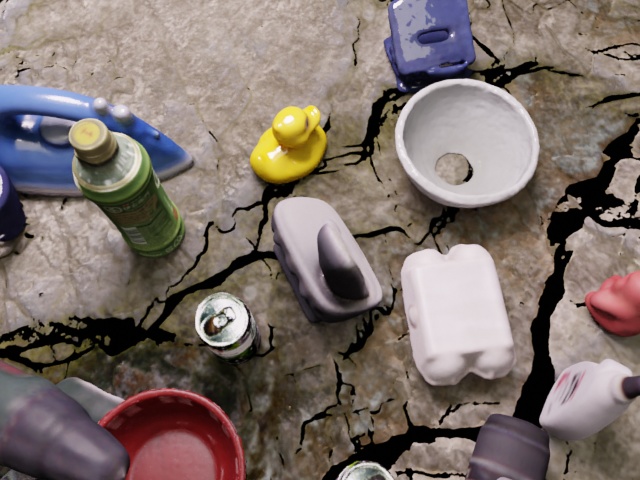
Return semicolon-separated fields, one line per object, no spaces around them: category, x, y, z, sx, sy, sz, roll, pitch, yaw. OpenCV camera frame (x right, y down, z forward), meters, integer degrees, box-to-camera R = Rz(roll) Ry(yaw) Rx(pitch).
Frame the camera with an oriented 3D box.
camera;0.187;0.244;0.535;0.143;0.101;0.137;21;70;8

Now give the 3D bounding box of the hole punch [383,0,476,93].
hole punch;0.144;-0.256;0.737;0.108;0.091;0.101;-12;69;-5

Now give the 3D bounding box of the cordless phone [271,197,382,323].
cordless phone;0.005;0.002;0.584;0.094;0.185;0.147;-29;71;-11

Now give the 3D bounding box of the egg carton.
egg carton;0.145;0.079;0.617;0.107;0.069;0.150;-7;69;-3

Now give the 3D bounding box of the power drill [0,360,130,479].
power drill;-0.242;0.158;0.509;0.229;0.208;0.076;22;70;8

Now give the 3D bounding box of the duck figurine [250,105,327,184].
duck figurine;-0.039;-0.121;0.685;0.105;0.086;0.077;-36;73;-13

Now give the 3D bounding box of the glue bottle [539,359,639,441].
glue bottle;0.260;0.145;0.536;0.037;0.173;0.078;27;71;10

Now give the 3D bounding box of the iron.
iron;-0.287;-0.130;0.658;0.258;0.141;0.118;2;68;1

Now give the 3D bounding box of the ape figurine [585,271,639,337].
ape figurine;0.332;0.061;0.613;0.078;0.092;0.076;-1;68;0

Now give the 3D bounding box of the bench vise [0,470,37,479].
bench vise;-0.345;0.263;0.461;0.121;0.220;0.207;26;71;10

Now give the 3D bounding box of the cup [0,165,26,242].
cup;-0.383;-0.024;0.641;0.091;0.095;0.118;28;71;11

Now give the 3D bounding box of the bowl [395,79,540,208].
bowl;0.168;-0.104;0.686;0.167;0.075;0.167;0;68;0
